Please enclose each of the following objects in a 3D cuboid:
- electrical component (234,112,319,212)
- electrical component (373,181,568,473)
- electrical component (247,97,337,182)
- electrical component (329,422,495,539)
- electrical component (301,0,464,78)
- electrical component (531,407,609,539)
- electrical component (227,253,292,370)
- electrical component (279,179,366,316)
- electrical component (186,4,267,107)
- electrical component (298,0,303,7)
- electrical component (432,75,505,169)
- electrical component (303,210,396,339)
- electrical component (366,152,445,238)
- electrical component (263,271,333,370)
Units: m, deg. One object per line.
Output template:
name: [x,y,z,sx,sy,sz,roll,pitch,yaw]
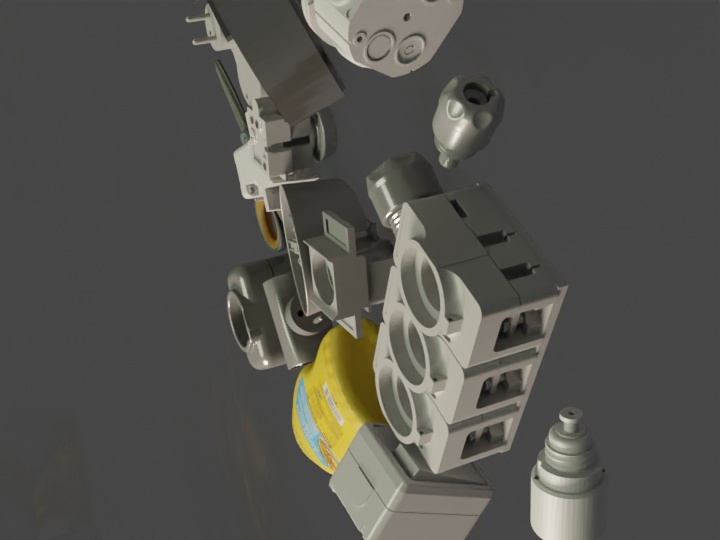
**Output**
electrical component: [-0.070,-0.086,0.863,0.064,0.042,0.081,-19,82,57]
electrical component: [0.055,0.037,0.628,0.089,0.062,0.150,58,152,37]
electrical component: [-0.050,-0.101,0.805,0.048,0.055,0.066,-136,38,-53]
electrical component: [0.041,0.139,0.704,0.061,0.096,0.061,-62,40,20]
electrical component: [0.013,-0.150,0.590,0.051,0.080,0.080,50,148,37]
electrical component: [0.110,0.108,0.566,0.040,0.040,0.078,-141,42,-56]
electrical component: [-0.082,0.039,0.966,0.054,0.059,0.095,159,96,-68]
electrical component: [-0.032,-0.019,0.799,0.099,0.064,0.099,165,90,-69]
electrical component: [-0.098,-0.192,0.838,0.052,0.074,0.138,-32,74,67]
electrical component: [-0.015,-0.203,0.648,0.108,0.060,0.108,48,145,49]
electrical component: [0.056,-0.077,0.590,0.061,0.035,0.035,110,140,-59]
electrical component: [0.000,0.000,0.735,0.042,0.064,0.081,-140,41,-58]
electrical component: [0.033,-0.037,0.660,0.062,0.043,0.043,66,157,17]
electrical component: [-0.046,0.038,0.897,0.079,0.043,0.077,144,110,-67]
